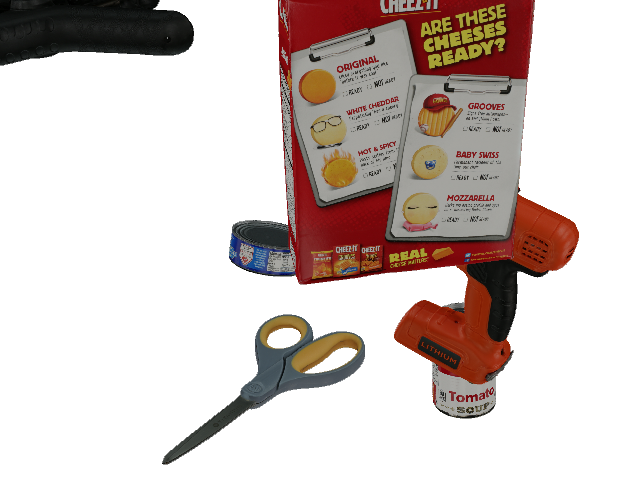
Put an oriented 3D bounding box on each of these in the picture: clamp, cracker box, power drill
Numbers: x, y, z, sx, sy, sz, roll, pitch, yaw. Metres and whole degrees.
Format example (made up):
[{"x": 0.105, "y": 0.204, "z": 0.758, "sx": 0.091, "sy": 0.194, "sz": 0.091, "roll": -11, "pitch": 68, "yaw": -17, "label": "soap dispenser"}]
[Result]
[{"x": -0.163, "y": -0.132, "z": 0.635, "sx": 0.171, "sy": 0.039, "sz": 0.120, "roll": -3, "pitch": 22, "yaw": -7, "label": "clamp"}, {"x": 0.056, "y": -0.083, "z": 0.747, "sx": 0.164, "sy": 0.214, "sz": 0.072, "roll": -7, "pitch": 30, "yaw": -8, "label": "cracker box"}, {"x": 0.118, "y": 0.022, "z": 0.932, "sx": 0.185, "sy": 0.188, "sz": 0.057, "roll": 29, "pitch": 43, "yaw": 24, "label": "power drill"}]

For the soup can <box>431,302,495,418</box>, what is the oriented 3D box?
[{"x": 0.149, "y": 0.125, "z": 1.111, "sx": 0.068, "sy": 0.102, "sz": 0.068, "roll": -3, "pitch": 23, "yaw": 1, "label": "soup can"}]

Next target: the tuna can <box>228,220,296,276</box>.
[{"x": -0.053, "y": 0.008, "z": 1.120, "sx": 0.086, "sy": 0.034, "sz": 0.086, "roll": 9, "pitch": 18, "yaw": -3, "label": "tuna can"}]

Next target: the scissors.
[{"x": -0.056, "y": 0.104, "z": 0.812, "sx": 0.201, "sy": 0.016, "sz": 0.096, "roll": -19, "pitch": 37, "yaw": -33, "label": "scissors"}]
